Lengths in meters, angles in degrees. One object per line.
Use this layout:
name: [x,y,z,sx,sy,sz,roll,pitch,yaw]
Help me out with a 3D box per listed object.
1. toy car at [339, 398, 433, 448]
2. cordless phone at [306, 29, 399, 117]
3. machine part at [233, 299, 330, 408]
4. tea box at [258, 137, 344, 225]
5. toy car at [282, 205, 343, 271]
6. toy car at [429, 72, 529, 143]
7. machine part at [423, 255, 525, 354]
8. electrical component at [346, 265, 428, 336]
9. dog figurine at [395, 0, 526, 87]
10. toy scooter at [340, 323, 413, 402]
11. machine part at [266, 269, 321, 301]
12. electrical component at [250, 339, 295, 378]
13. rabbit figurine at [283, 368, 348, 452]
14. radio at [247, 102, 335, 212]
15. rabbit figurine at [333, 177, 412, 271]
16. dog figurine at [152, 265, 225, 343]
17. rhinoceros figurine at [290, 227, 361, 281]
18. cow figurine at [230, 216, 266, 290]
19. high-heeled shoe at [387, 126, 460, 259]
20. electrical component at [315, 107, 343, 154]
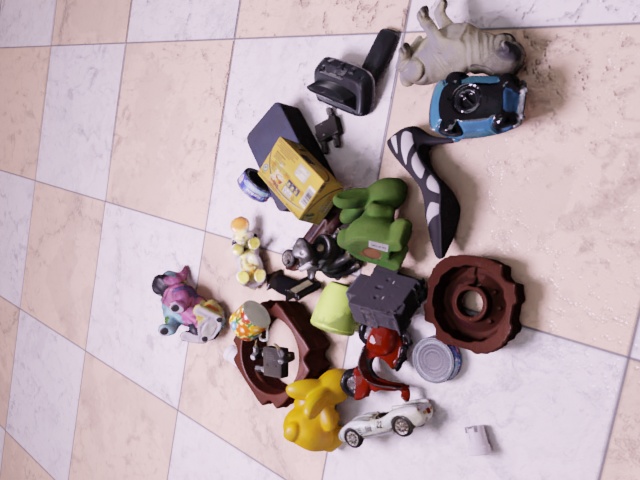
toy car: [0.123,0.350,1.030,0.202,0.073,0.056,-27,76,34]
cordless phone: [0.070,-0.359,1.105,0.147,0.088,0.184,32,97,35]
machine part: [-0.086,0.247,1.190,0.201,0.087,0.201,50,115,27]
tea box: [-0.041,-0.119,1.075,0.098,0.068,0.170,-54,52,20]
toy car: [-0.002,-0.003,1.129,0.202,0.089,0.053,-54,56,22]
toy car: [0.275,-0.222,0.913,0.162,0.103,0.109,4,87,32]
machine part: [0.268,0.109,0.938,0.180,0.056,0.179,-3,86,38]
electrical component: [0.119,0.108,1.014,0.134,0.115,0.058,12,136,35]
dog figurine: [0.245,-0.309,0.953,0.191,0.121,0.172,40,147,13]
toy scooter: [0.126,0.234,1.028,0.135,0.075,0.183,21,93,28]
machine part: [-0.065,0.100,1.192,0.139,0.084,0.039,12,127,46]
electrical component: [-0.101,0.247,1.118,0.102,0.045,0.078,6,91,38]
rabbit figurine: [-0.003,0.330,1.099,0.173,0.162,0.122,-52,46,4]
radio: [-0.068,-0.179,1.199,0.131,0.073,0.230,-39,64,31]
rabbit figurine: [0.108,-0.045,1.027,0.159,0.121,0.170,9,59,19]
dog figurine: [-0.340,0.155,1.387,0.219,0.191,0.108,-113,44,-61]
rhinoceros figurine: [0.008,0.031,1.064,0.112,0.190,0.073,-28,68,14]
cow figurine: [-0.171,0.032,1.270,0.068,0.098,0.167,-11,76,-6]
high-heeled shoe: [0.180,-0.092,0.999,0.145,0.086,0.248,2,84,40]
electrical component: [0.017,-0.237,1.164,0.063,0.021,0.094,-20,77,37]
